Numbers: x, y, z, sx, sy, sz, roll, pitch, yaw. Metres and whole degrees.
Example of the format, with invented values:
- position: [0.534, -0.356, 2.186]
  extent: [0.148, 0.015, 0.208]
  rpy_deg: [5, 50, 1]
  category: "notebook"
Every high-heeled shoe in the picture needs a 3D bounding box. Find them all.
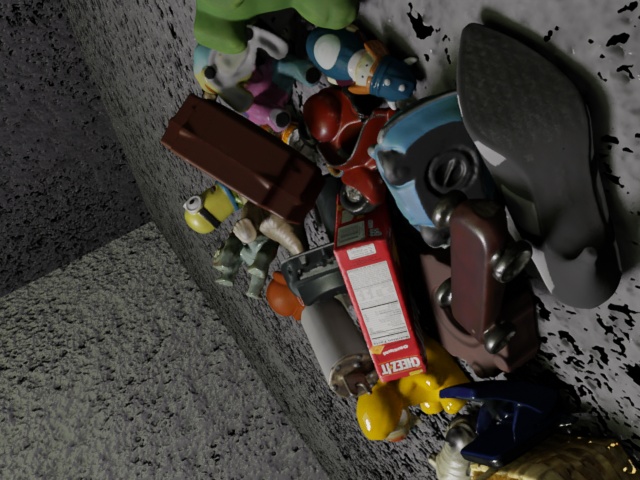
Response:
- position: [0.187, -0.060, 0.466]
  extent: [0.145, 0.086, 0.249]
  rpy_deg: [27, -137, -68]
  category: "high-heeled shoe"

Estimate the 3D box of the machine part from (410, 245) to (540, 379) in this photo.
- position: [0.181, 0.081, 0.653]
  extent: [0.179, 0.056, 0.179]
  rpy_deg: [49, 157, 29]
  category: "machine part"

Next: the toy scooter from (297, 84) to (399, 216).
- position: [0.044, -0.132, 0.646]
  extent: [0.135, 0.075, 0.184]
  rpy_deg: [-55, 52, 44]
  category: "toy scooter"

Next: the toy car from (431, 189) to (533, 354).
- position: [0.152, 0.035, 0.509]
  extent: [0.089, 0.053, 0.201]
  rpy_deg: [43, 163, 37]
  category: "toy car"

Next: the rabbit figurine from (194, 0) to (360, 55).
- position: [-0.041, -0.274, 0.577]
  extent: [0.121, 0.170, 0.159]
  rpy_deg: [109, 170, -62]
  category: "rabbit figurine"

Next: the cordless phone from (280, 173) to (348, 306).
- position: [-0.002, -0.002, 0.847]
  extent: [0.089, 0.147, 0.184]
  rpy_deg: [-110, 2, -75]
  category: "cordless phone"

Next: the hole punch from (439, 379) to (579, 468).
- position: [0.218, 0.203, 0.649]
  extent: [0.092, 0.116, 0.142]
  rpy_deg: [65, 164, 14]
  category: "hole punch"

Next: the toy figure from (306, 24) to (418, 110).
- position: [0.043, -0.192, 0.591]
  extent: [0.155, 0.058, 0.064]
  rpy_deg: [43, 152, 39]
  category: "toy figure"

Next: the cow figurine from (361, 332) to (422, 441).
- position: [0.114, 0.262, 0.942]
  extent: [0.195, 0.085, 0.127]
  rpy_deg: [-98, -17, -52]
  category: "cow figurine"

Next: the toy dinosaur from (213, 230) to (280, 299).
- position: [-0.136, 0.001, 1.116]
  extent: [0.131, 0.192, 0.404]
  rpy_deg: [18, 158, -11]
  category: "toy dinosaur"

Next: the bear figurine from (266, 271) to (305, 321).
- position: [-0.028, 0.098, 1.127]
  extent: [0.196, 0.132, 0.120]
  rpy_deg: [-25, 97, 52]
  category: "bear figurine"

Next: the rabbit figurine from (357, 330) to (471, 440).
- position: [0.124, 0.224, 0.819]
  extent: [0.162, 0.173, 0.122]
  rpy_deg: [56, 164, -4]
  category: "rabbit figurine"

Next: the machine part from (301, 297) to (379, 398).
- position: [0.027, 0.155, 0.811]
  extent: [0.243, 0.079, 0.079]
  rpy_deg: [-124, 12, -63]
  category: "machine part"

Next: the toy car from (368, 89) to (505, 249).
- position: [0.116, -0.077, 0.543]
  extent: [0.161, 0.109, 0.103]
  rpy_deg: [58, -174, -32]
  category: "toy car"

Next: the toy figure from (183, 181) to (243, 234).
- position: [-0.212, -0.086, 1.173]
  extent: [0.089, 0.180, 0.082]
  rpy_deg: [59, 162, -5]
  category: "toy figure"

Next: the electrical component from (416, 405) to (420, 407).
- position: [0.175, 0.280, 0.992]
  extent: [0.063, 0.021, 0.094]
  rpy_deg: [56, 159, 8]
  category: "electrical component"

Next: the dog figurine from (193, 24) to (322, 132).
- position: [-0.107, -0.233, 0.757]
  extent: [0.191, 0.108, 0.219]
  rpy_deg: [26, -174, -32]
  category: "dog figurine"

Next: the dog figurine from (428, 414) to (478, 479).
- position: [0.255, 0.371, 0.846]
  extent: [0.172, 0.121, 0.190]
  rpy_deg: [23, 133, 4]
  category: "dog figurine"

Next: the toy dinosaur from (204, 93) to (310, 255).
- position: [-0.085, -0.064, 0.937]
  extent: [0.471, 0.105, 0.198]
  rpy_deg: [64, -168, -2]
  category: "toy dinosaur"

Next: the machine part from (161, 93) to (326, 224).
- position: [-0.095, -0.107, 0.734]
  extent: [0.201, 0.087, 0.201]
  rpy_deg: [32, -175, 6]
  category: "machine part"
